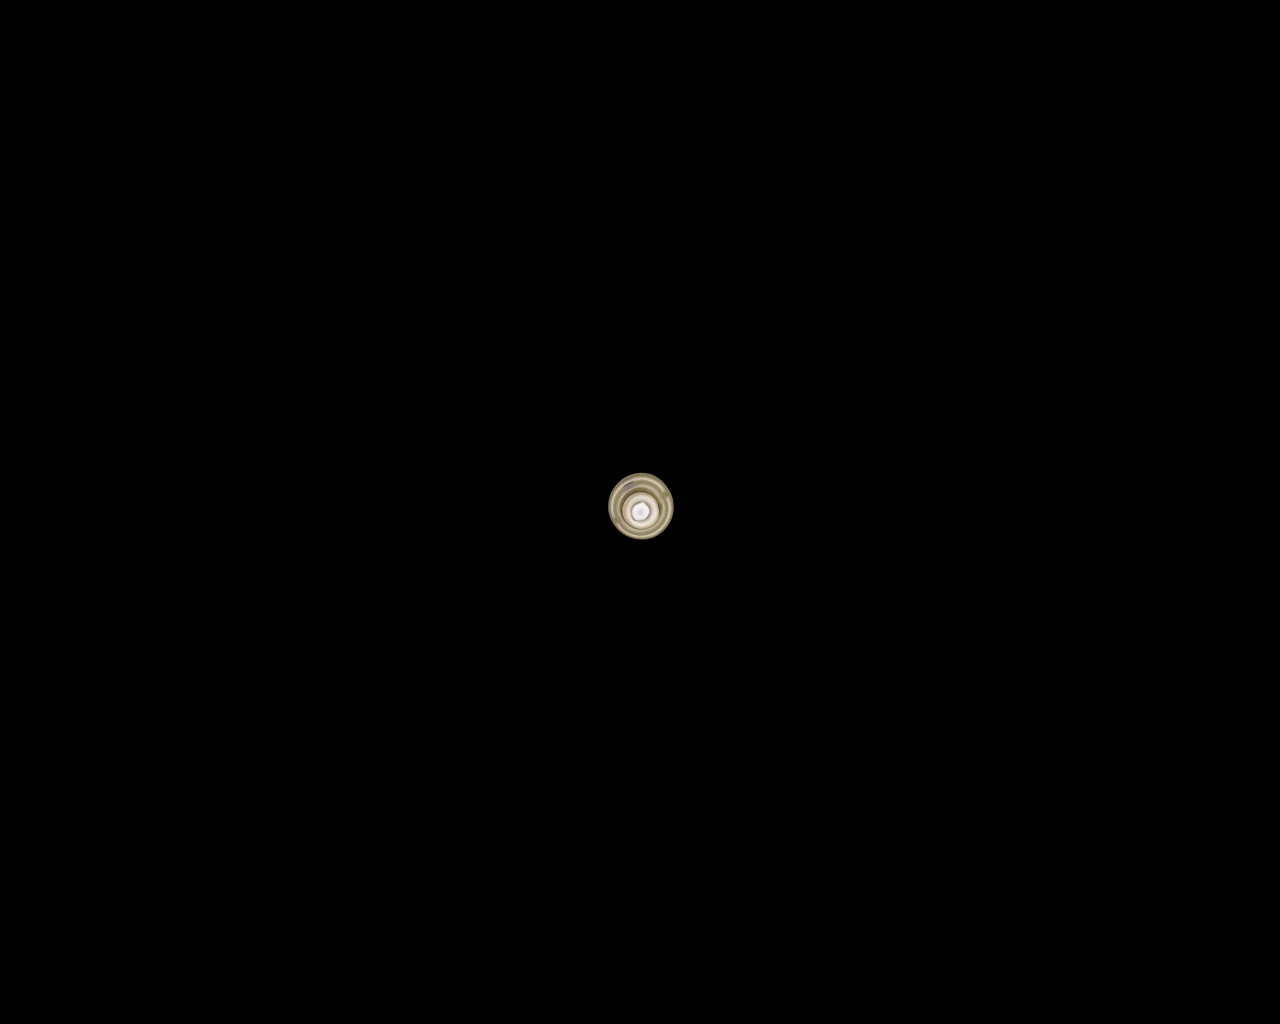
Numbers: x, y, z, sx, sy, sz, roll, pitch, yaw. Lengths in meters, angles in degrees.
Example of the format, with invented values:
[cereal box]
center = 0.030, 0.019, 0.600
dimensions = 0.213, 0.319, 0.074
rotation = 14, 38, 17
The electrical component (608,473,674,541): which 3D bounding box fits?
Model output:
[electrical component]
center = 0.001, -0.003, 0.650
dimensions = 0.040, 0.040, 0.078
rotation = 0, 5, 0
